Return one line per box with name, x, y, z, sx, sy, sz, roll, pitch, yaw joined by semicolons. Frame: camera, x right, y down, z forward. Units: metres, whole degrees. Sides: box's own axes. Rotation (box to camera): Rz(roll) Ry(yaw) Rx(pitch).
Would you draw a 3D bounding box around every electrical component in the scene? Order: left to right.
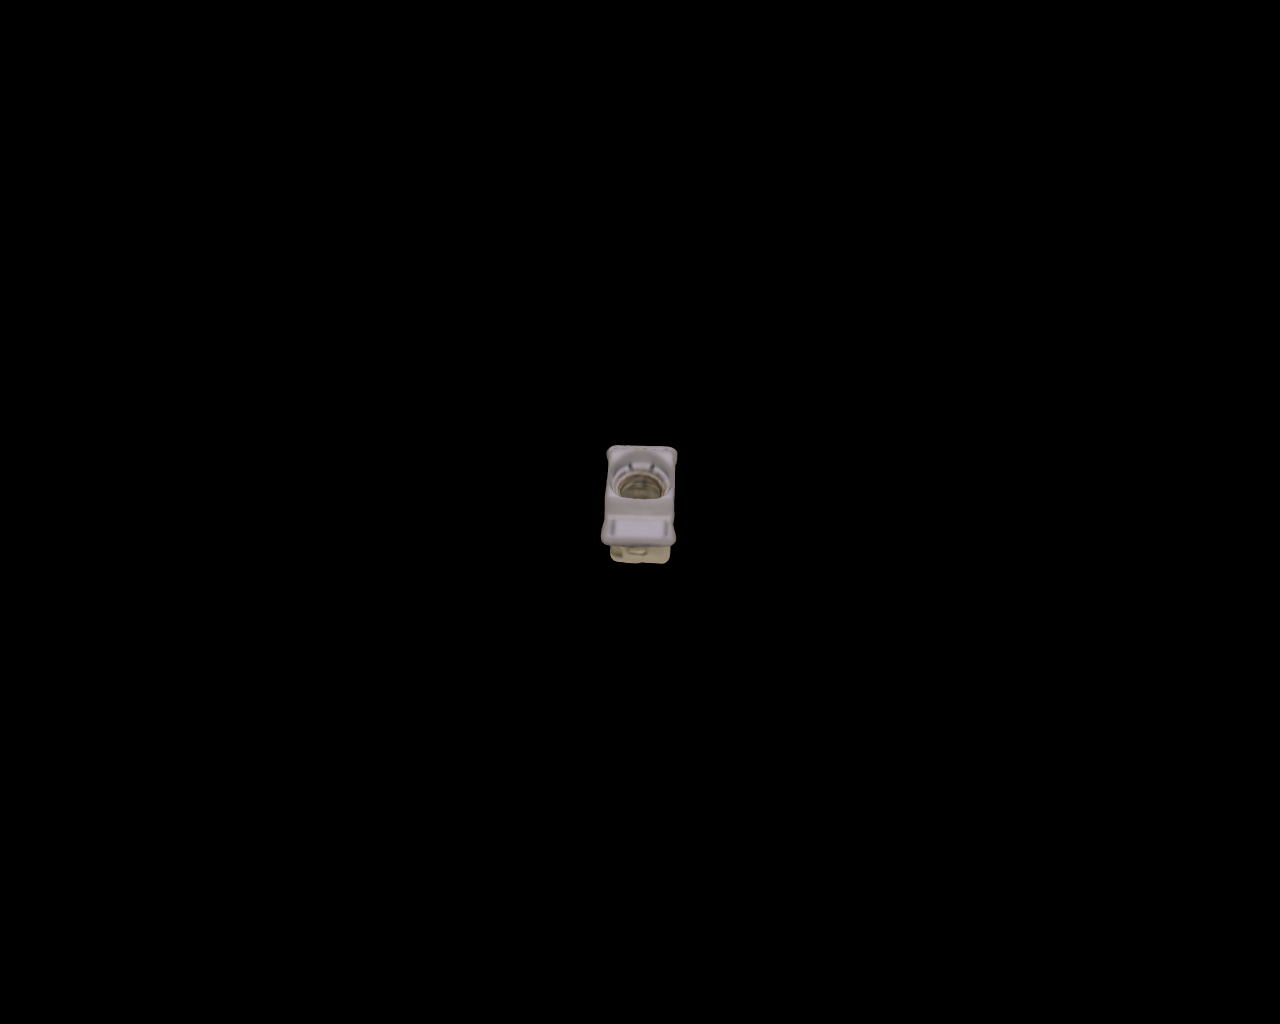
electrical component;0.001;-0.003;0.650;0.042;0.081;0.063;2;-43;2
